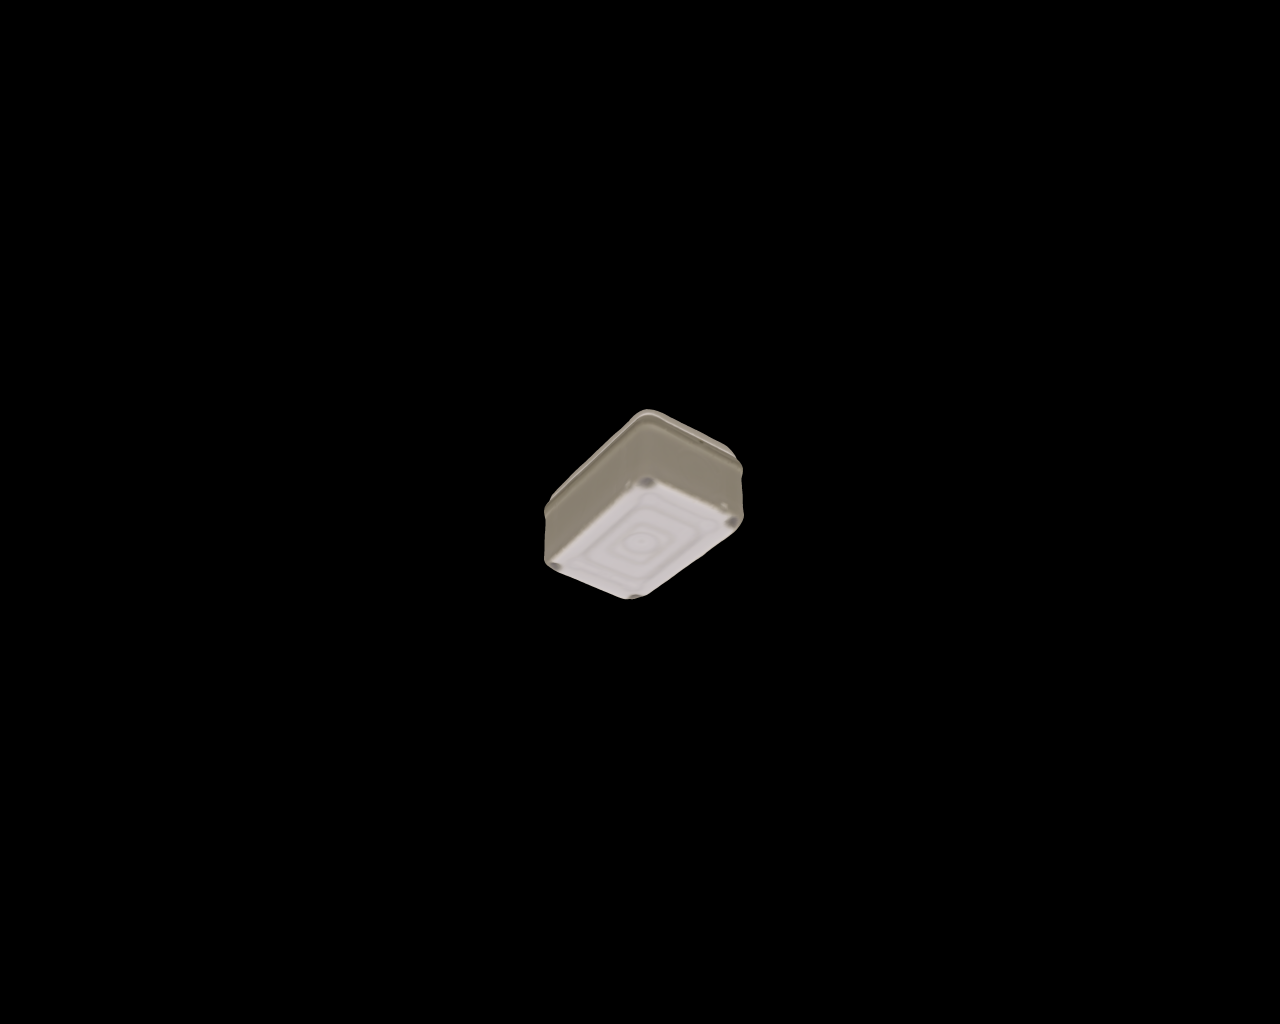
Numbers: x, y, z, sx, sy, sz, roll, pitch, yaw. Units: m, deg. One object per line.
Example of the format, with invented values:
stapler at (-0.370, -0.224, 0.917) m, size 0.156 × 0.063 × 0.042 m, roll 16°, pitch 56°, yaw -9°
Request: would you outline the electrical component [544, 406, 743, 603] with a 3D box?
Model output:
electrical component at (0.001, -0.003, 0.650) m, size 0.078 × 0.057 × 0.113 m, roll 25°, pitch -44°, yaw -28°
